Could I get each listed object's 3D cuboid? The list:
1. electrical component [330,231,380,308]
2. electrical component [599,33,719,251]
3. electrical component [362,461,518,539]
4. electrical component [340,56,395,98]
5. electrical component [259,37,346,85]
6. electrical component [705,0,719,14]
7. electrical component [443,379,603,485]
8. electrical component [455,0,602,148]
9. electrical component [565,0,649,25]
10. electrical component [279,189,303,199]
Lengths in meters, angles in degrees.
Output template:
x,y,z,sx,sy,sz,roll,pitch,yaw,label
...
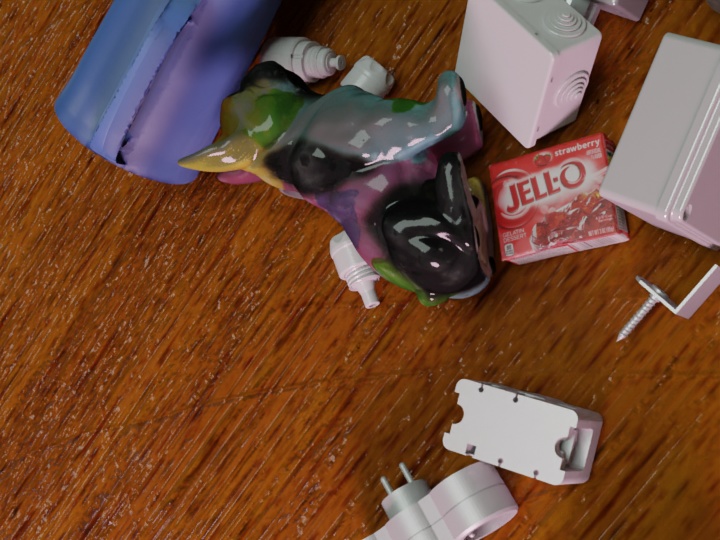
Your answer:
x,y,z,sx,sy,sz,roll,pitch,yaw,label
0.000,0.000,0.834,0.035,0.035,0.061,-29,70,25,electrical component
0.210,-0.077,0.670,0.056,0.109,0.108,25,96,36,electrical component
0.040,0.174,0.768,0.138,0.052,0.073,-40,63,21,electrical component
-0.003,-0.138,0.855,0.061,0.035,0.035,-49,60,7,electrical component
-0.047,-0.172,0.889,0.078,0.040,0.040,9,87,33,electrical component
0.268,-0.202,0.682,0.062,0.061,0.096,43,105,30,electrical component
0.112,0.109,0.731,0.089,0.056,0.050,14,89,33,electrical component
0.117,-0.150,0.752,0.048,0.099,0.099,-27,60,-22,electrical component
0.154,-0.193,0.762,0.083,0.047,0.075,30,104,33,electrical component
-0.040,-0.093,0.872,0.044,0.044,0.065,-1,77,32,electrical component
